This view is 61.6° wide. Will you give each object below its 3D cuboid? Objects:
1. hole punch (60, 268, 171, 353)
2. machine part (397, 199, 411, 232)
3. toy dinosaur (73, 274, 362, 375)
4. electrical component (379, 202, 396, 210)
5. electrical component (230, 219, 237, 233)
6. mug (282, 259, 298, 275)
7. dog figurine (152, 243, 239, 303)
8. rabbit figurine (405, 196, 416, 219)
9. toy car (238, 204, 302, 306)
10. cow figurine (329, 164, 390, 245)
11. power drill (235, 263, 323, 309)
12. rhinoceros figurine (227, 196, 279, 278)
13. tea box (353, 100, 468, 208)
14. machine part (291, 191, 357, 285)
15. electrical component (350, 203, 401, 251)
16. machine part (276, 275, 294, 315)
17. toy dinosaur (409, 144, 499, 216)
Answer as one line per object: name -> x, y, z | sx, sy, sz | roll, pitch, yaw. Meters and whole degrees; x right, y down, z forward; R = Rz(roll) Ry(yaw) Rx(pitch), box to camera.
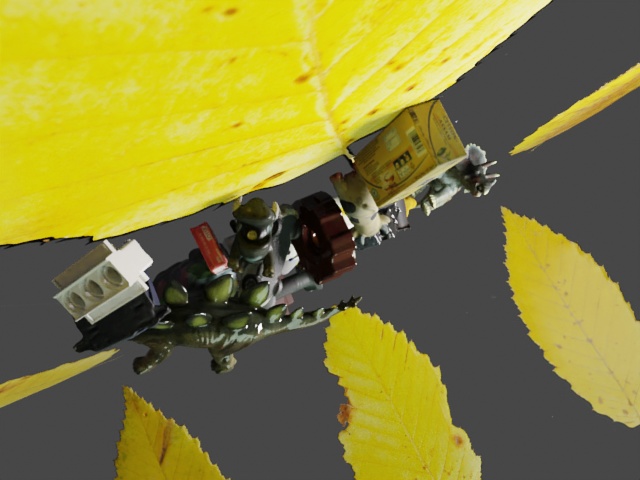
hole punch -> -0.304, 0.093, 0.803 | 0.142, 0.115, 0.092 | -25, -177, -8
machine part -> 0.185, -0.086, 1.309 | 0.084, 0.138, 0.039 | -27, -160, -16
toy dinosaur -> -0.163, 0.144, 0.915 | 0.471, 0.105, 0.198 | -3, 147, -23
electrical component -> 0.109, -0.096, 1.158 | 0.048, 0.075, 0.119 | -29, 172, 36
electrical component -> -0.118, -0.034, 0.916 | 0.063, 0.021, 0.094 | -28, 174, 11
mug -> -0.081, 0.036, 1.496 | 0.109, 0.081, 0.107 | -13, 159, -45
dog figurine -> -0.275, 0.095, 0.990 | 0.219, 0.108, 0.191 | -21, 174, -25
rabbit figurine -> 0.166, -0.093, 1.418 | 0.162, 0.121, 0.173 | -35, -170, -6
toy car -> -0.093, 0.029, 0.986 | 0.073, 0.056, 0.201 | 6, 106, -55
cow figurine -> 0.079, -0.065, 1.012 | 0.085, 0.127, 0.195 | -23, 173, 2
power drill -> -0.111, 0.113, 1.162 | 0.207, 0.086, 0.232 | -17, 176, -24
rhinoceros figurine -> -0.096, -0.004, 0.818 | 0.073, 0.112, 0.190 | 10, 163, -3
tea box -> 0.131, -0.126, 0.818 | 0.068, 0.098, 0.169 | -22, 175, -28
machine part -> -0.002, -0.003, 1.016 | 0.056, 0.179, 0.179 | -21, 173, -27
electrical component -> 0.120, -0.032, 1.242 | 0.115, 0.058, 0.134 | -21, -154, 33
machine part -> -0.178, 0.136, 1.324 | 0.201, 0.201, 0.087 | -30, 172, 38
toy dinosaur -> 0.362, -0.167, 1.522 | 0.192, 0.131, 0.405 | -26, -179, -4
